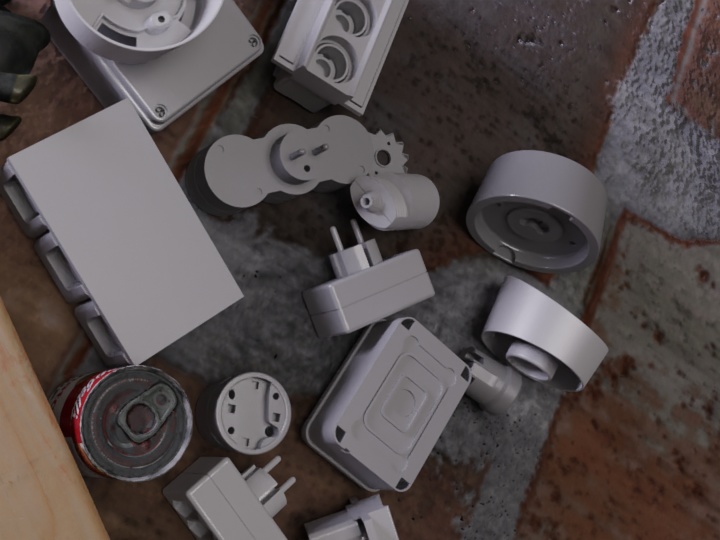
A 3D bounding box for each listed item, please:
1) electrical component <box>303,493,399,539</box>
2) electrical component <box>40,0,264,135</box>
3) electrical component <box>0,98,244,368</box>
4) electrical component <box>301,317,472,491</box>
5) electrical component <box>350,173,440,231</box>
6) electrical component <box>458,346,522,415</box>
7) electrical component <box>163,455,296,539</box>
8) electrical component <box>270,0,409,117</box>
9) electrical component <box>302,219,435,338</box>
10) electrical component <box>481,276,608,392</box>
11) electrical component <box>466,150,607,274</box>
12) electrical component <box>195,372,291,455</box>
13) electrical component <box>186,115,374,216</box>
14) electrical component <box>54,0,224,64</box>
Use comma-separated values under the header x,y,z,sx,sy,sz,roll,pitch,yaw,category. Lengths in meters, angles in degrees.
x,y,z,sx,sy,sz,roll,pitch,yaw,category
0.005,0.230,0.760,0.063,0.079,0.121,-18,92,-8,electrical component
-0.142,-0.162,0.740,0.109,0.056,0.108,-44,104,-27,electrical component
-0.159,-0.021,0.706,0.089,0.062,0.150,-34,100,-29,electrical component
0.019,0.098,0.792,0.078,0.057,0.113,41,65,-18,electrical component
0.023,-0.051,0.803,0.081,0.043,0.043,-7,85,-62,electrical component
0.098,0.087,0.850,0.046,0.040,0.040,34,68,-15,electrical component
-0.076,0.159,0.736,0.076,0.047,0.083,-40,103,-30,electrical component
-0.017,-0.183,0.809,0.079,0.063,0.121,29,70,-23,electrical component
0.000,0.000,0.802,0.083,0.047,0.075,-22,93,-30,electrical component
0.147,0.051,0.851,0.099,0.099,0.064,37,73,-20,electrical component
0.145,-0.051,0.859,0.108,0.108,0.060,33,62,-22,electrical component
-0.082,0.099,0.741,0.055,0.047,0.055,5,81,-29,electrical component
-0.049,-0.079,0.770,0.138,0.074,0.052,-15,90,-30,electrical component
-0.140,-0.180,0.672,0.099,0.064,0.099,5,81,-29,electrical component
